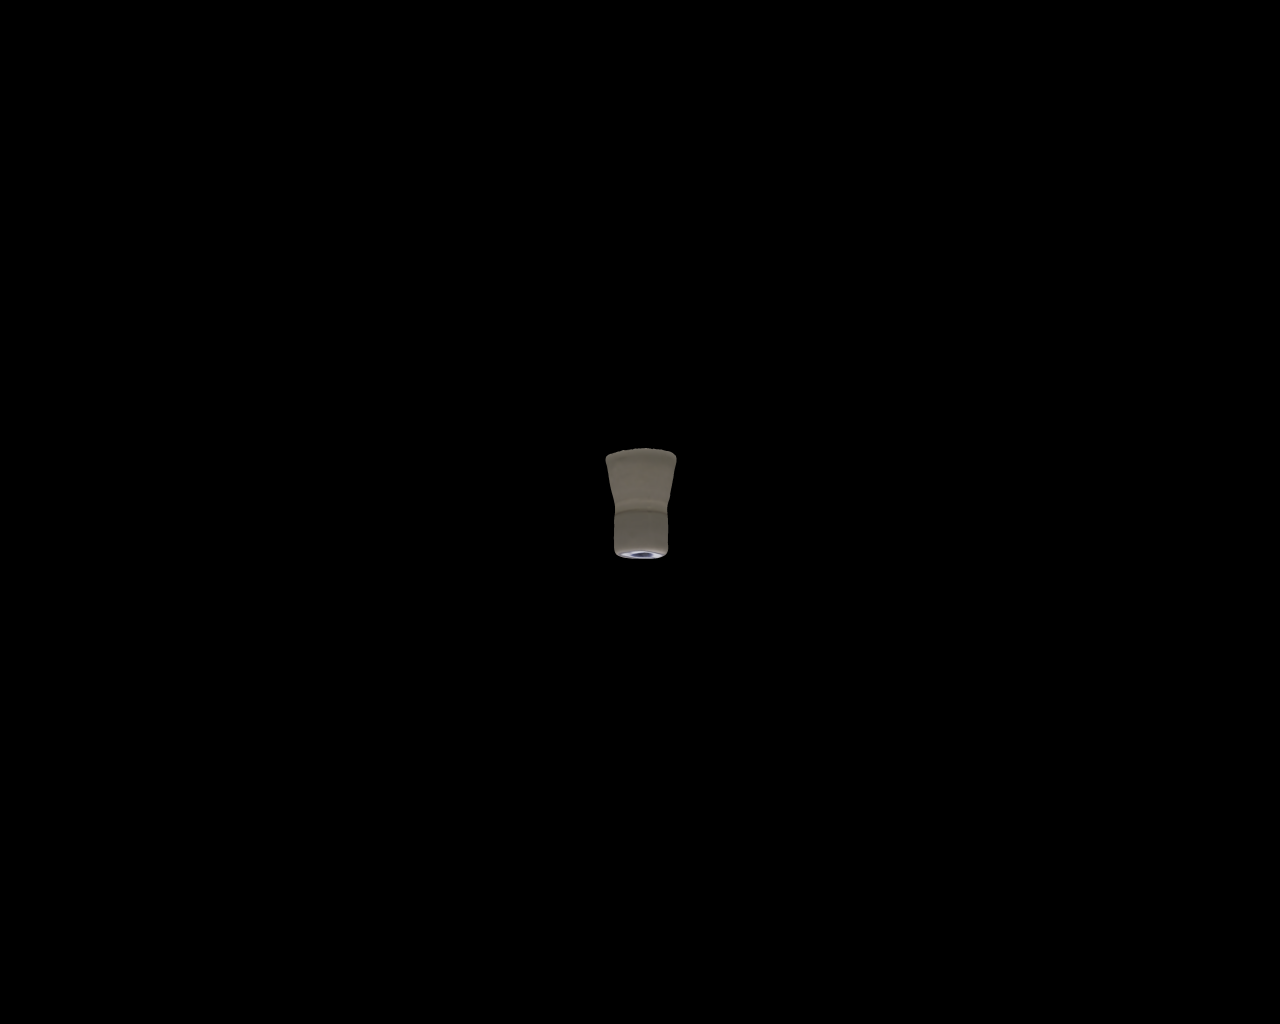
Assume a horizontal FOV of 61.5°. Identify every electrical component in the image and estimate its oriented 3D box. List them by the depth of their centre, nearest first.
[{"bbox_3d":[0.001,-0.003,0.650,0.044,0.065,0.044,0,-12,0],"label":"electrical component"}]
